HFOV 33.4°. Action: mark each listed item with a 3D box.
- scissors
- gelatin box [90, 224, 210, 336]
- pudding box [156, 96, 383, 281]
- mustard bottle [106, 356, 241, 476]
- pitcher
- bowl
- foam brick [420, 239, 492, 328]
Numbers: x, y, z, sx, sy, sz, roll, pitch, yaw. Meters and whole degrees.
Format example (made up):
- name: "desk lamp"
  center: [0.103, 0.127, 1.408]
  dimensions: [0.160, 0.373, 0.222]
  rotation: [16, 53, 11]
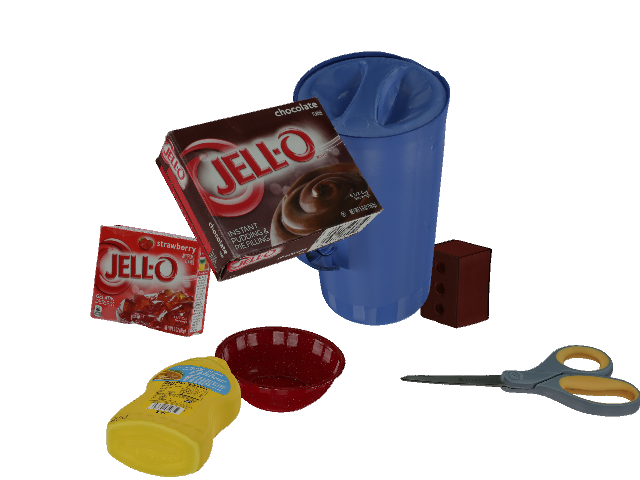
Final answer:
- name: "scissors"
  center: [0.173, 0.111, 0.920]
  dimensions: [0.202, 0.016, 0.096]
  rotation: [10, 29, 5]
- name: "gelatin box"
  center: [-0.130, 0.030, 0.820]
  dimensions: [0.089, 0.073, 0.030]
  rotation: [10, 5, 20]
- name: "pudding box"
  center: [-0.031, -0.034, 0.654]
  dimensions: [0.113, 0.090, 0.039]
  rotation: [-18, -20, -35]
- name: "mustard bottle"
  center: [-0.132, 0.164, 1.067]
  dimensions: [0.096, 0.058, 0.191]
  rotation: [7, 20, 13]
- name: "pitcher"
  center: [0.041, -0.035, 0.973]
  dimensions: [0.149, 0.243, 0.145]
  rotation: [-4, 41, 0]
- name: "bowl"
  center: [-0.051, 0.167, 1.329]
  dimensions: [0.162, 0.055, 0.162]
  rotation: [3, 22, -2]
- name: "foam brick"
  center: [0.139, 0.044, 1.094]
  dimensions: [0.051, 0.078, 0.053]
  rotation: [-14, 20, -40]
